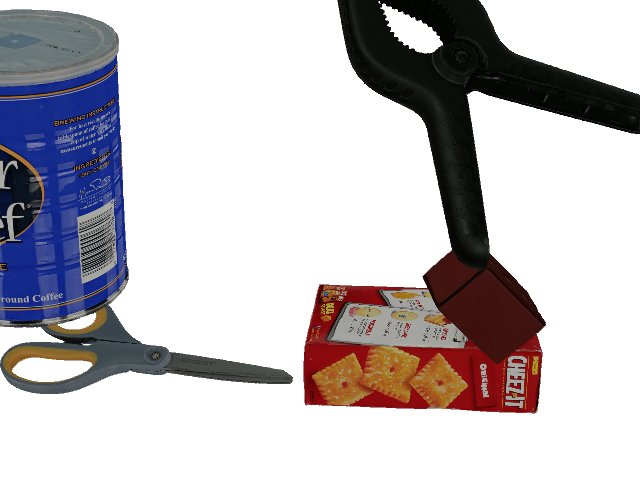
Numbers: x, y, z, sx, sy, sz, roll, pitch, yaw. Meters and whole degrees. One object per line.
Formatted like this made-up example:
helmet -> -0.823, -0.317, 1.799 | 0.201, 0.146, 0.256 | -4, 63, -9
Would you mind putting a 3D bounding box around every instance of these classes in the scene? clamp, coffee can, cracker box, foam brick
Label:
clamp -> 0.076, -0.090, 0.630 | 0.164, 0.210, 0.036 | -44, -11, -26
coffee can -> -0.156, -0.040, 0.566 | 0.103, 0.140, 0.103 | 2, 28, -1
cracker box -> 0.096, 0.103, 1.036 | 0.214, 0.072, 0.164 | 2, 17, 4
foam brick -> 0.126, 0.046, 0.824 | 0.078, 0.051, 0.053 | 42, 14, -26

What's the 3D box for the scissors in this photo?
scissors -> -0.122, 0.069, 0.752 | 0.201, 0.096, 0.016 | -5, -43, 0
